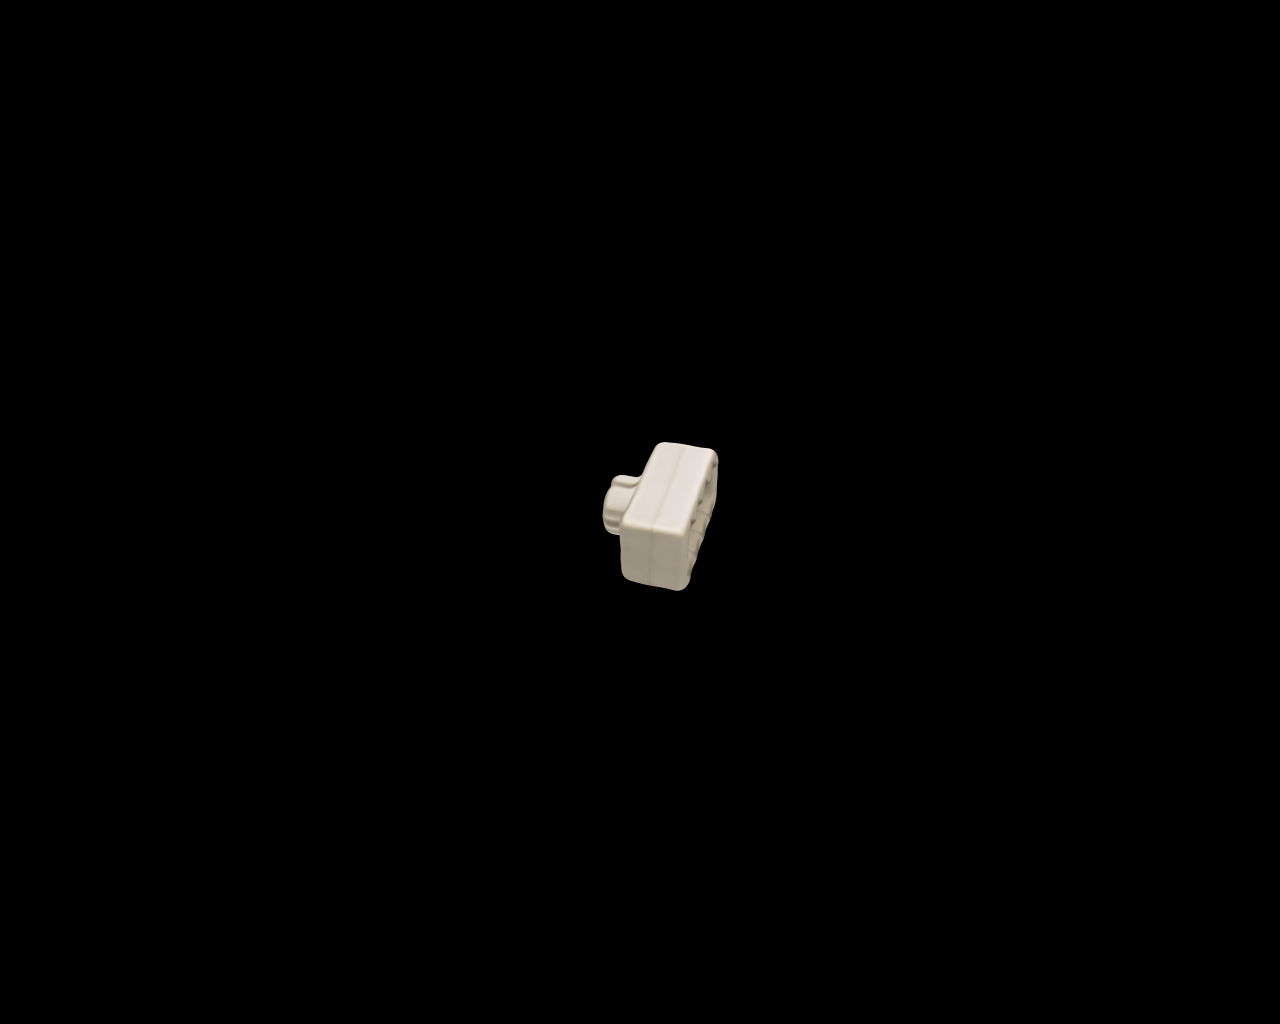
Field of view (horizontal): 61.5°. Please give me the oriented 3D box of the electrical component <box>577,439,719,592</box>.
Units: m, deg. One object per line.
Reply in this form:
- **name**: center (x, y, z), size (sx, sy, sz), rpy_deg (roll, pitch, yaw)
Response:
- **electrical component**: center (0.001, -0.003, 0.650), size (0.076, 0.047, 0.083), rpy_deg (11, 43, 12)
